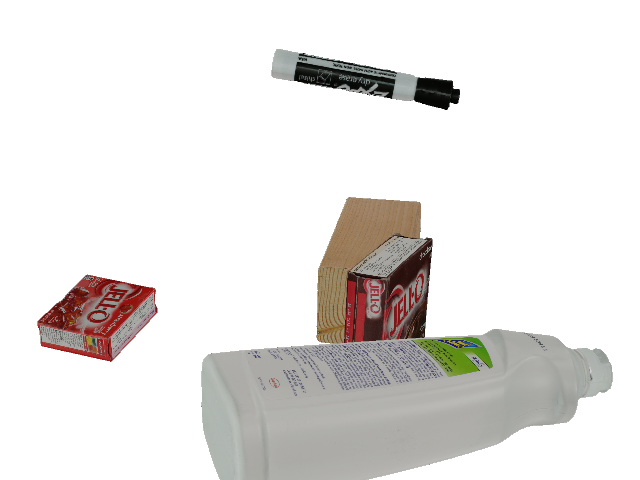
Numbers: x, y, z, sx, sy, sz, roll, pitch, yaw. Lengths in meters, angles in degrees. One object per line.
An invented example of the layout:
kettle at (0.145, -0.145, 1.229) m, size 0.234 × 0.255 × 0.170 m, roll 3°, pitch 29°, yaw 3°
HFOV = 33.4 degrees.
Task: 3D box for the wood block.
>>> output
wood block at (0.057, 0.031, 1.181) m, size 0.091 × 0.090 × 0.206 m, roll 5°, pitch 23°, yaw 8°

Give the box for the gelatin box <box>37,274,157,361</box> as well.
gelatin box at (-0.200, 0.068, 0.965) m, size 0.073 × 0.030 × 0.089 m, roll 10°, pitch 31°, yaw 18°

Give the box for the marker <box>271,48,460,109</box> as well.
marker at (0.029, -0.103, 0.684) m, size 0.121 × 0.020 × 0.020 m, roll 11°, pitch 0°, yaw 2°

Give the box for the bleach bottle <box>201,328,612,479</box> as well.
bleach bottle at (0.061, 0.095, 0.634) m, size 0.250 × 0.068 × 0.103 m, roll -5°, pitch 22°, yaw -16°

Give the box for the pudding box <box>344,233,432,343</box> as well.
pudding box at (0.054, 0.052, 0.844) m, size 0.039 × 0.090 × 0.113 m, roll 10°, pitch 20°, yaw 19°
